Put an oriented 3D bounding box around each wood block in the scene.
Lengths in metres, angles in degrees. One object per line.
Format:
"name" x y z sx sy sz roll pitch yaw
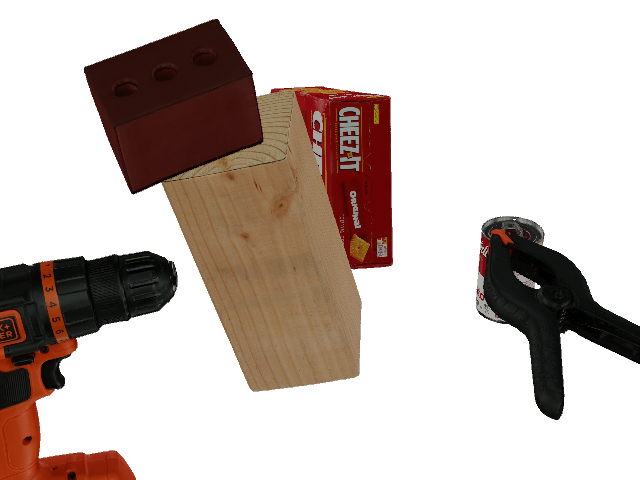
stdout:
"wood block" -0.037 0.006 0.793 0.090 0.206 0.090 -10 37 12

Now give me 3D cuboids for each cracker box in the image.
"cracker box" 0.006 -0.072 1.096 0.072 0.164 0.214 -5 12 -15

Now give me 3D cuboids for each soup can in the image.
"soup can" 0.210 0.033 1.188 0.068 0.102 0.068 0 29 0

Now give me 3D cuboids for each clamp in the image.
"clamp" 0.183 0.053 0.782 0.120 0.039 0.171 -4 45 -20

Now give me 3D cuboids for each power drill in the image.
"power drill" -0.174 0.101 0.705 0.184 0.188 0.057 -11 25 -7

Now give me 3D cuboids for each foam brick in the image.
"foam brick" -0.077 -0.071 0.563 0.078 0.053 0.051 -23 -36 -11
